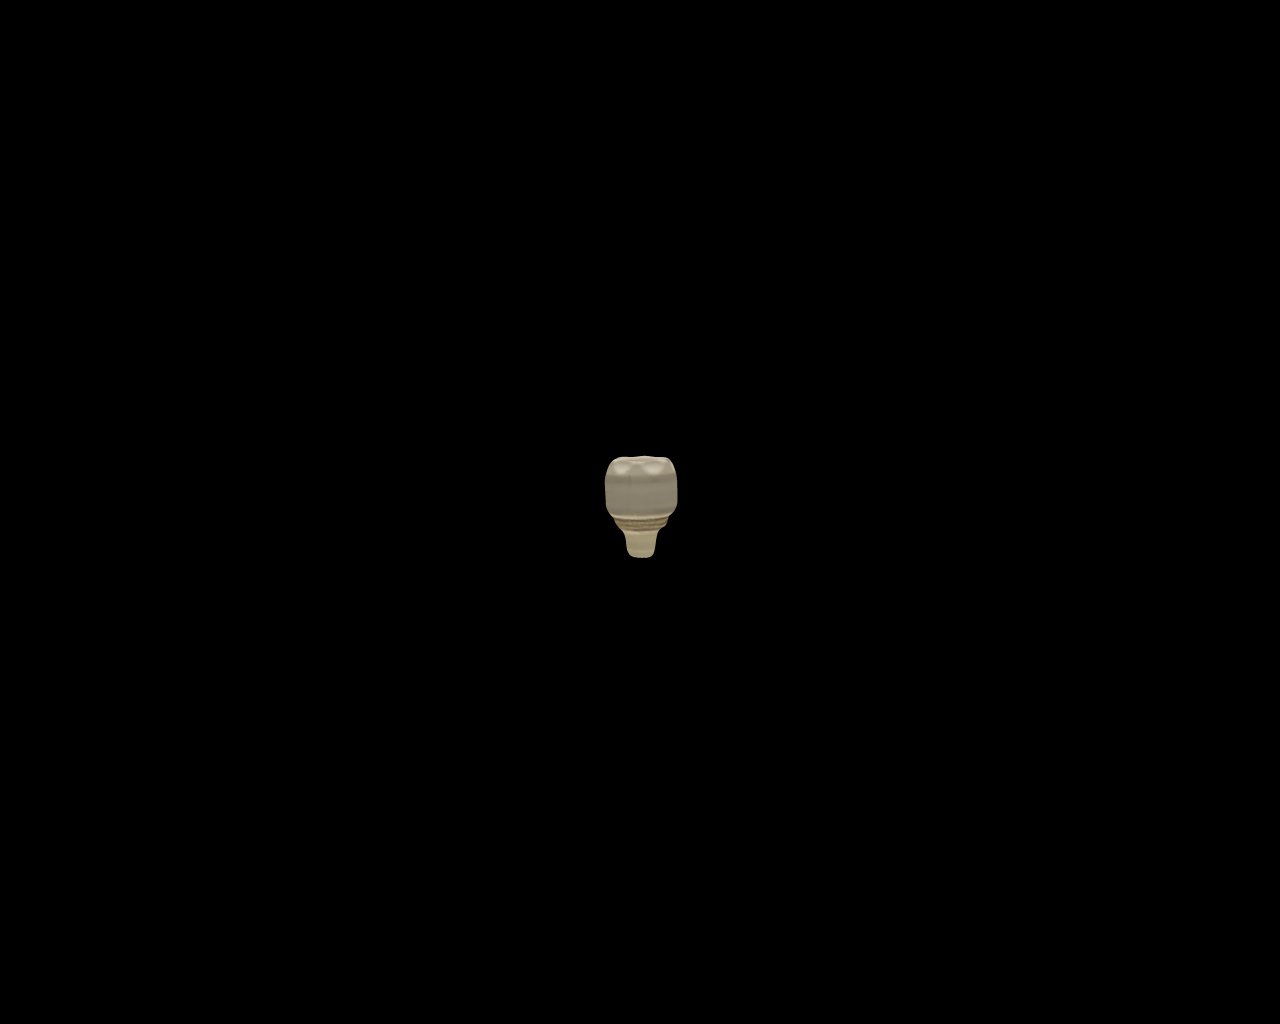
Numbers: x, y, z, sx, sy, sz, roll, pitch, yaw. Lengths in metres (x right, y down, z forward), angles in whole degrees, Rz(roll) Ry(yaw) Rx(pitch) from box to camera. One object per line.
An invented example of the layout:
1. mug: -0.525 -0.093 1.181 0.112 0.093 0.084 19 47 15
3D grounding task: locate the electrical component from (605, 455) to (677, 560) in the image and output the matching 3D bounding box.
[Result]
1. electrical component: 0.001 -0.003 0.650 0.043 0.062 0.043 0 8 0
